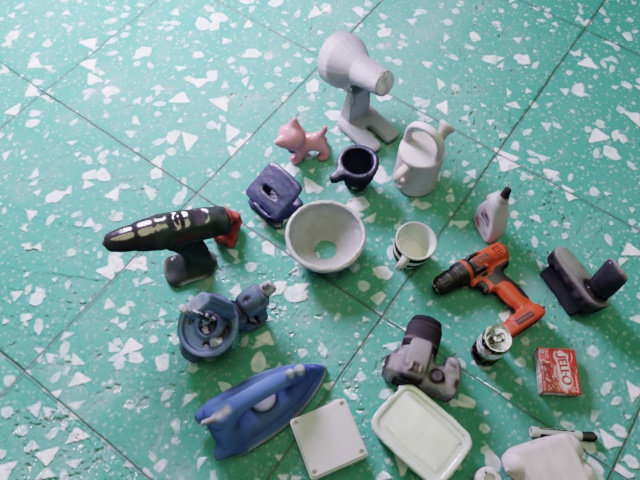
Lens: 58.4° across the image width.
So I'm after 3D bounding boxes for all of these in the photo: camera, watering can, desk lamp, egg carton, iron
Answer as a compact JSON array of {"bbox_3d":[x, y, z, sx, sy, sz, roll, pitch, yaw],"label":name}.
[{"bbox_3d":[0.202,0.216,1.080,0.143,0.101,0.137,18,64,8],"label":"camera"},{"bbox_3d":[0.220,-0.191,1.234,0.100,0.194,0.173,19,64,9],"label":"watering can"},{"bbox_3d":[0.093,-0.339,1.297,0.118,0.213,0.203,-37,69,-17],"label":"desk lamp"},{"bbox_3d":[0.400,0.404,1.005,0.150,0.069,0.107,-15,64,-8],"label":"egg carton"},{"bbox_3d":[-0.097,0.277,1.023,0.258,0.141,0.118,-30,67,-15],"label":"iron"}]

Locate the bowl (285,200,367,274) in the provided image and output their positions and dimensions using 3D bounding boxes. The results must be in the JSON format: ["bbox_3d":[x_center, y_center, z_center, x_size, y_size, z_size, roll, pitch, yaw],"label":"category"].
[{"bbox_3d":[0.011,0.004,1.200,0.167,0.075,0.167,0,63,0],"label":"bowl"}]

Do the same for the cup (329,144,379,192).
[{"bbox_3d":[0.071,-0.142,1.263,0.118,0.095,0.091,-32,68,-15],"label":"cup"}]

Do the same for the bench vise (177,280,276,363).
[{"bbox_3d":[-0.185,0.123,1.056,0.121,0.220,0.208,34,68,15],"label":"bench vise"}]

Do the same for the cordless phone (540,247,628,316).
[{"bbox_3d":[0.523,0.058,1.117,0.094,0.185,0.147,-27,66,-13],"label":"cordless phone"}]

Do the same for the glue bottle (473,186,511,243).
[{"bbox_3d":[0.363,-0.062,1.183,0.037,0.173,0.078,-19,65,-10],"label":"glue bottle"}]

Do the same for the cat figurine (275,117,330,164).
[{"bbox_3d":[-0.041,-0.230,1.294,0.128,0.118,0.067,-11,64,-6],"label":"cat figurine"}]

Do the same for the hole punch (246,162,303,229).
[{"bbox_3d":[-0.099,-0.097,1.240,0.101,0.091,0.108,-41,70,-19],"label":"hole punch"}]

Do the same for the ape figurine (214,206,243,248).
[{"bbox_3d":[-0.200,-0.037,1.208,0.078,0.092,0.076,-37,69,-17],"label":"ape figurine"}]

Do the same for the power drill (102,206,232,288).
[{"bbox_3d":[-0.280,0.013,1.117,0.230,0.208,0.075,-20,65,-10],"label":"power drill"}]
